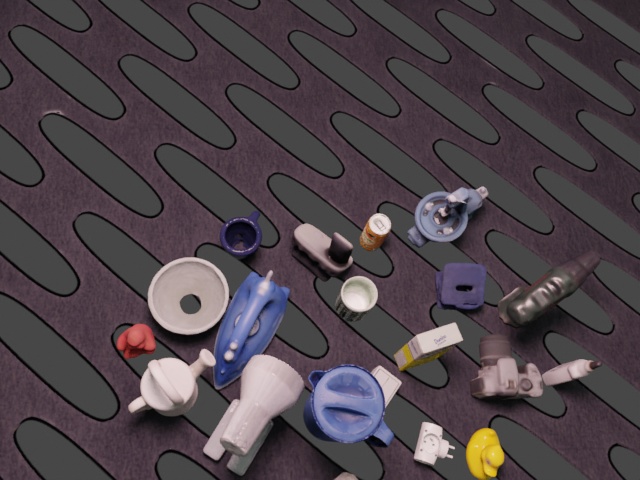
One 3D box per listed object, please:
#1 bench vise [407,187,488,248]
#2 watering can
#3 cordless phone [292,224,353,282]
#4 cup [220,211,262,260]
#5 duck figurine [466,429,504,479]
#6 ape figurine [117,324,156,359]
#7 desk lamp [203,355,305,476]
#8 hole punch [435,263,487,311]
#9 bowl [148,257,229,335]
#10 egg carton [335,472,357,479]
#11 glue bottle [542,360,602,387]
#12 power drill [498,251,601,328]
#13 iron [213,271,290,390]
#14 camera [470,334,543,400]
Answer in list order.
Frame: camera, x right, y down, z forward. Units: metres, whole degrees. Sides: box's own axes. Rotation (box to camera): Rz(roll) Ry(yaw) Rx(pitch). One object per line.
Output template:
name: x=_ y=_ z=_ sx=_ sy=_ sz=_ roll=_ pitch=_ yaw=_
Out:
bench vise: x=0.306 y=-0.085 z=1.324 sx=0.121 sy=0.219 sz=0.208 roll=38 pitch=68 yaw=7
watering can: x=-0.285 y=0.273 z=1.100 sx=0.101 sy=0.194 sz=0.173 roll=33 pitch=67 yaw=5
cordless phone: x=0.012 y=0.005 z=1.260 sx=0.147 sy=0.185 sz=0.094 roll=36 pitch=68 yaw=6
cup: x=-0.171 y=-0.005 z=1.283 sx=0.091 sy=0.095 sz=0.118 roll=29 pitch=67 yaw=3
duck figurine: x=0.354 y=0.446 z=1.193 sx=0.077 sy=0.086 sz=0.104 roll=16 pitch=67 yaw=-2
ape figurine: x=-0.373 y=0.205 z=1.169 sx=0.078 sy=0.092 sz=0.076 roll=24 pitch=67 yaw=1
desk lamp: x=-0.127 y=0.336 z=1.090 sx=0.118 sy=0.213 sz=0.203 roll=30 pitch=67 yaw=4
hole punch: x=0.328 y=0.109 z=1.320 sx=0.109 sy=0.091 sz=0.101 roll=3 pitch=68 yaw=-8
bowl: x=-0.278 y=0.127 z=1.225 sx=0.167 sy=0.074 sz=0.167 roll=3 pitch=68 yaw=-8
egg carton: x=0.030 y=0.535 z=1.114 sx=0.150 sy=0.069 sz=0.107 roll=-34 pitch=77 yaw=-19
glue bottle: x=0.556 y=0.283 z=1.243 sx=0.078 sy=0.173 sz=0.037 roll=-19 pitch=72 yaw=-15
power drill: x=0.493 y=0.120 z=1.278 sx=0.230 sy=0.208 sz=0.075 roll=-33 pitch=76 yaw=-19
iron: x=-0.154 y=0.183 z=1.186 sx=0.118 sy=0.141 sz=0.258 roll=24 pitch=67 yaw=1
camera: x=0.409 y=0.278 z=1.260 sx=0.143 sy=0.101 sz=0.137 roll=3 pitch=68 yaw=-8
